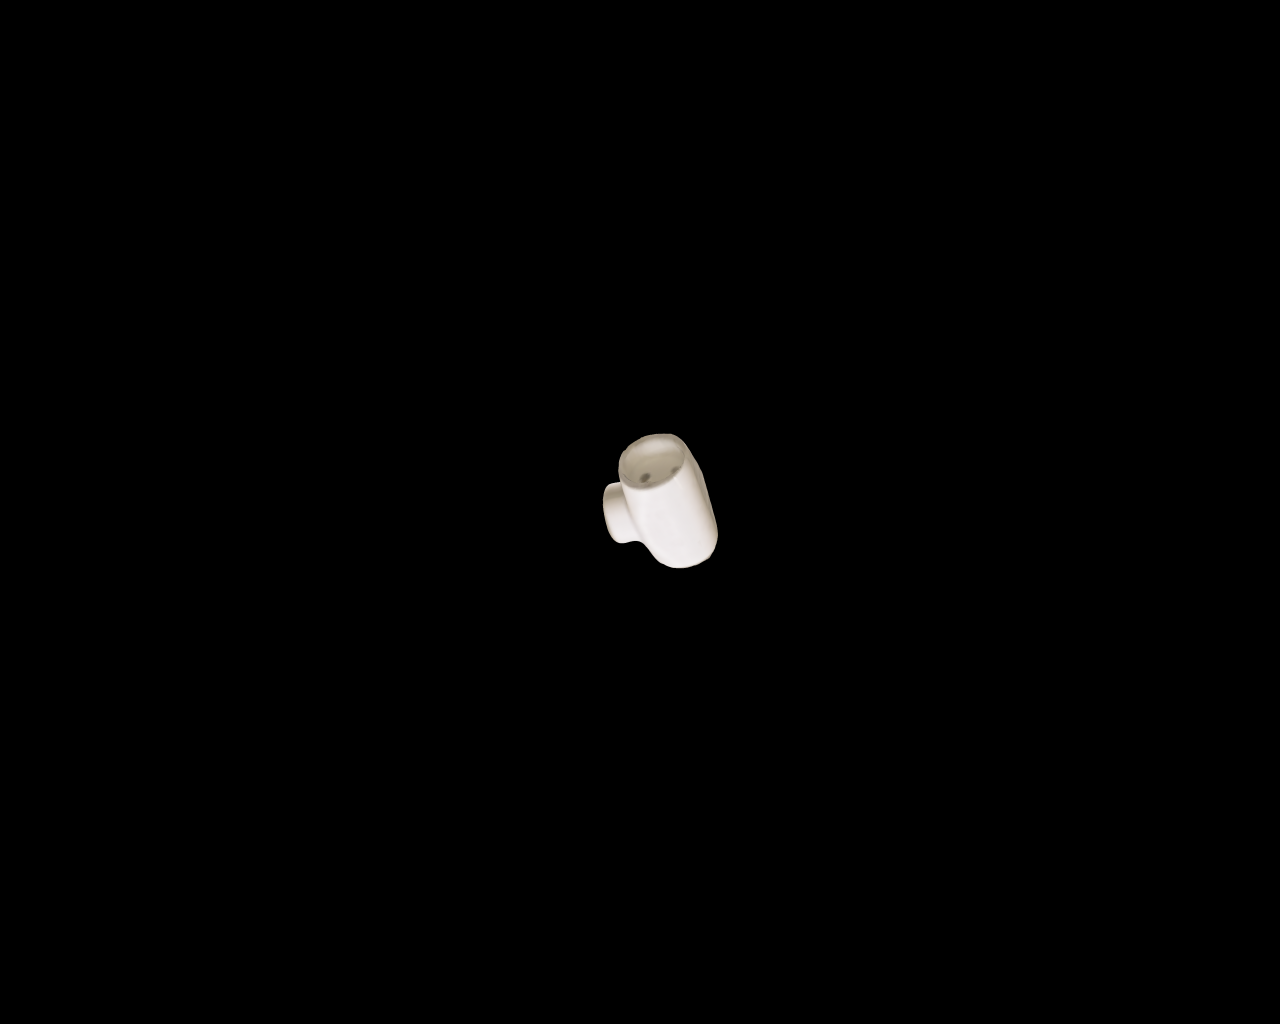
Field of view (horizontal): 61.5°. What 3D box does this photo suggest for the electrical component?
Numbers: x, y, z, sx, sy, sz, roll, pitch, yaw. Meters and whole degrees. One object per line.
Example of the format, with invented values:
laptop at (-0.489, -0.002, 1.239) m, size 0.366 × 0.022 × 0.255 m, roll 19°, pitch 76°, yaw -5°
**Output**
electrical component at (0.001, -0.003, 0.650) m, size 0.079 × 0.044 × 0.077 m, roll -11°, pitch -43°, yaw 12°
